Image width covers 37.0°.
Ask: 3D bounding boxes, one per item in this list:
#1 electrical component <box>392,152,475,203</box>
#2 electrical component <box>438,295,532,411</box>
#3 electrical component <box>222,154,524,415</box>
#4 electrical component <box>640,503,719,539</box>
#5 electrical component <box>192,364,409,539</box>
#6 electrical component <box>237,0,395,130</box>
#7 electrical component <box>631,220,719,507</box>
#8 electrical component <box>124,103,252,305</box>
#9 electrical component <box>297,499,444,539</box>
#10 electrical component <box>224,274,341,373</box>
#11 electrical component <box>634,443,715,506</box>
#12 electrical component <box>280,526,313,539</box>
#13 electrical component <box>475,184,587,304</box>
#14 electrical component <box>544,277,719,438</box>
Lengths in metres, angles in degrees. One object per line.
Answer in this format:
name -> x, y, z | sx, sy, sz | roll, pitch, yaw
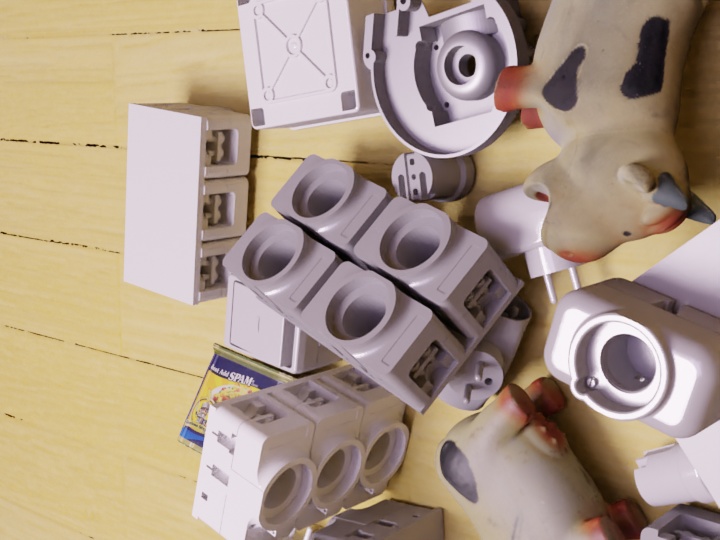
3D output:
electrical component -> 0.049, -0.064, 0.729 | 0.040, 0.046, 0.040 | 8, 103, 39
electrical component -> 0.077, 0.059, 0.709 | 0.044, 0.079, 0.077 | 23, 117, -1
electrical component -> 0.000, 0.000, 0.718 | 0.105, 0.060, 0.186 | -51, 45, -8
electrical component -> 0.199, 0.192, 0.640 | 0.050, 0.056, 0.089 | 11, 104, 39
electrical component -> -0.037, 0.131, 0.768 | 0.062, 0.150, 0.089 | 26, 114, 36
electrical component -> -0.029, -0.160, 0.773 | 0.109, 0.056, 0.108 | -3, 96, 41
electrical component -> 0.230, 0.068, 0.589 | 0.105, 0.060, 0.186 | -42, 71, 37
electrical component -> -0.139, -0.057, 0.881 | 0.089, 0.062, 0.150 | 16, 108, 38
electrical component -> -0.019, 0.239, 0.748 | 0.060, 0.186, 0.105 | 3, 99, 40
electrical component -> -0.066, 0.036, 0.835 | 0.096, 0.061, 0.061 | 17, 109, 37
electrical component -> 0.194, 0.121, 0.644 | 0.046, 0.040, 0.040 | -26, 81, 46
electrical component -> -0.056, 0.233, 0.856 | 0.138, 0.052, 0.073 | 28, 103, 48
electrical component -> 0.121, -0.019, 0.678 | 0.077, 0.044, 0.079 | -18, 86, 41
electrical component -> 0.150, 0.046, 0.572 | 0.095, 0.059, 0.053 | 27, 115, 34
